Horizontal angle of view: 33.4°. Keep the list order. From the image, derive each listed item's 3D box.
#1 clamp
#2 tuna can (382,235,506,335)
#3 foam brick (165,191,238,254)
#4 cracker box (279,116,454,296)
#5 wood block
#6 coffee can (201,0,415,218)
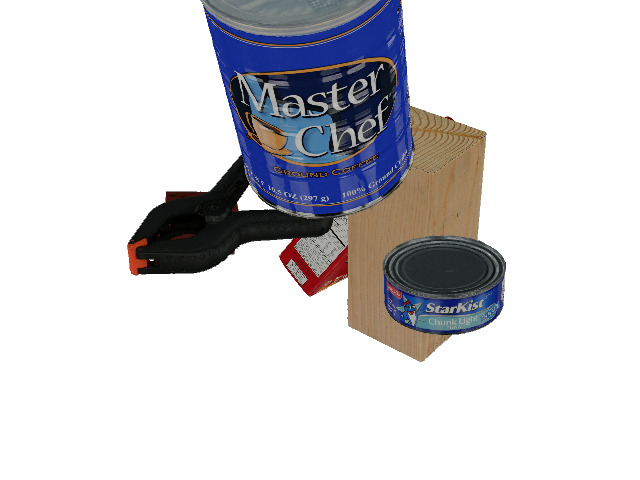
[{"bbox_3d":[-0.089,-0.022,0.898,0.171,0.039,0.120,-17,38,-23],"label":"clamp"},{"bbox_3d":[0.087,0.031,0.751,0.086,0.034,0.086,-3,28,1],"label":"tuna can"},{"bbox_3d":[-0.129,-0.019,1.150,0.078,0.051,0.053,1,27,-8],"label":"foam brick"},{"bbox_3d":[0.067,-0.042,1.251,0.163,0.072,0.214,-24,-20,-50],"label":"cracker box"},{"bbox_3d":[0.085,-0.005,0.980,0.091,0.206,0.090,25,42,32],"label":"wood block"},{"bbox_3d":[-0.004,-0.095,0.579,0.103,0.102,0.140,0,-39,9],"label":"coffee can"}]
